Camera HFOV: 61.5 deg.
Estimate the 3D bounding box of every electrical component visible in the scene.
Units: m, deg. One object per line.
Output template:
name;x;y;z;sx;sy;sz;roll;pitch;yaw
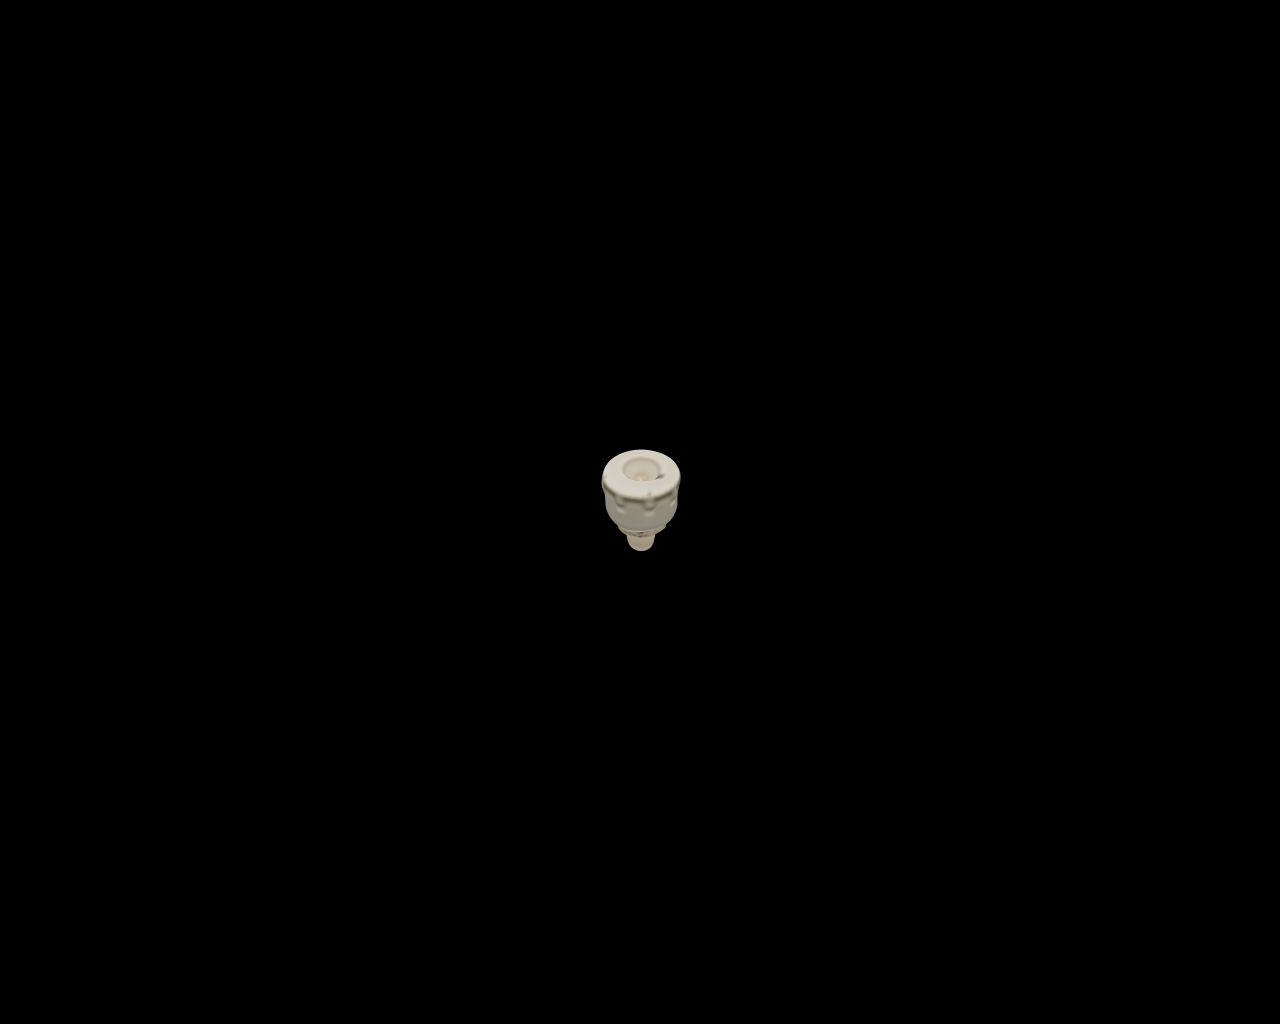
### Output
electrical component;0.001;-0.003;0.650;0.048;0.062;0.048;0;40;0
